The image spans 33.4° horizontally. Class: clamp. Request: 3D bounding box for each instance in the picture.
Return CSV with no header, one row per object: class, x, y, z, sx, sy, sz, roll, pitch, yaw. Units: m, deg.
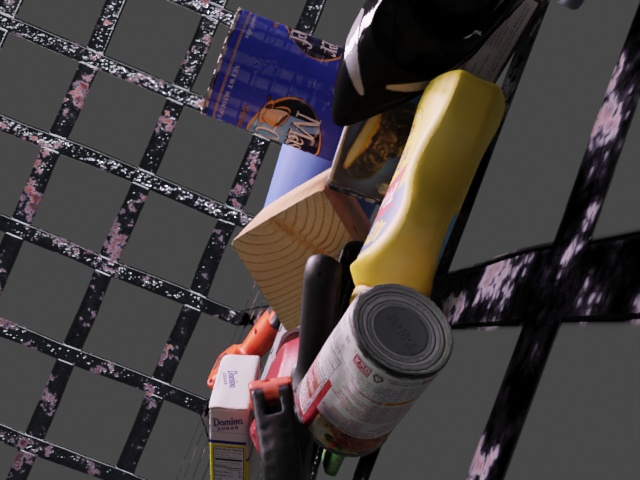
clamp,-0.018,0.174,0.658,0.120,0.039,0.171,-137,36,-74
clamp,0.001,0.098,0.799,0.164,0.036,0.210,-37,-42,-73

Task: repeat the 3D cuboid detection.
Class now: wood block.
wood block,-0.006,0.001,0.971,0.090,0.091,0.206,-30,6,8

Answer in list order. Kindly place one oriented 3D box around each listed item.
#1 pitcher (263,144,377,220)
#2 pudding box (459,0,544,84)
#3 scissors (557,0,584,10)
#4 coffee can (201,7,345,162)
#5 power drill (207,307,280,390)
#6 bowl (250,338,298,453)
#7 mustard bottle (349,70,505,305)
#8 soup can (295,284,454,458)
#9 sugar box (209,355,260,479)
pitcher,0.016,-0.070,1.185,0.145,0.149,0.243,-116,44,-63
pudding box,0.133,-0.166,0.826,0.090,0.039,0.114,-76,8,-50
scissors,0.176,-0.211,0.707,0.201,0.016,0.096,-80,14,-66
coffee can,-0.025,-0.138,0.968,0.103,0.140,0.103,-161,91,-84
power drill,-0.058,0.110,1.281,0.188,0.057,0.184,-51,3,16
bowl,-0.024,0.149,1.004,0.162,0.055,0.162,-159,91,-84
mustard bottle,0.067,-0.016,0.733,0.096,0.058,0.191,128,166,-75
soup can,0.032,0.082,0.665,0.102,0.068,0.068,119,171,-47
sugar box,-0.087,0.215,1.097,0.093,0.048,0.176,-81,-9,-61
